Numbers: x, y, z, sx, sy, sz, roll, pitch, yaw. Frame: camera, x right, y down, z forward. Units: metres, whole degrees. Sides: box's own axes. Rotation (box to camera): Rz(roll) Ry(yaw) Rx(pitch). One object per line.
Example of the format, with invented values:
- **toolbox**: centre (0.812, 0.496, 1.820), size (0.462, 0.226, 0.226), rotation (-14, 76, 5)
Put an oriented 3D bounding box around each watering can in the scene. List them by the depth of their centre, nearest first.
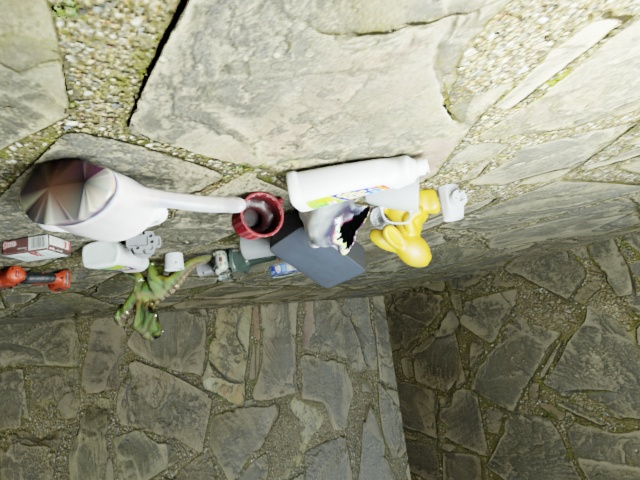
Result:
- **watering can**: centre (-0.314, -0.061, 0.834), size (0.347, 0.105, 0.222), rotation (-8, 167, 8)

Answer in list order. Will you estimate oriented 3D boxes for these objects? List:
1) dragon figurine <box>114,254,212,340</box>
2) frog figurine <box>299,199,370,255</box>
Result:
- **dragon figurine**: centre (-0.496, 0.183, 1.581), size (0.408, 0.246, 0.121), rotation (-12, 161, 30)
- **frog figurine**: centre (0.003, -0.054, 1.063), size (0.161, 0.135, 0.123), rotation (30, -151, 33)
